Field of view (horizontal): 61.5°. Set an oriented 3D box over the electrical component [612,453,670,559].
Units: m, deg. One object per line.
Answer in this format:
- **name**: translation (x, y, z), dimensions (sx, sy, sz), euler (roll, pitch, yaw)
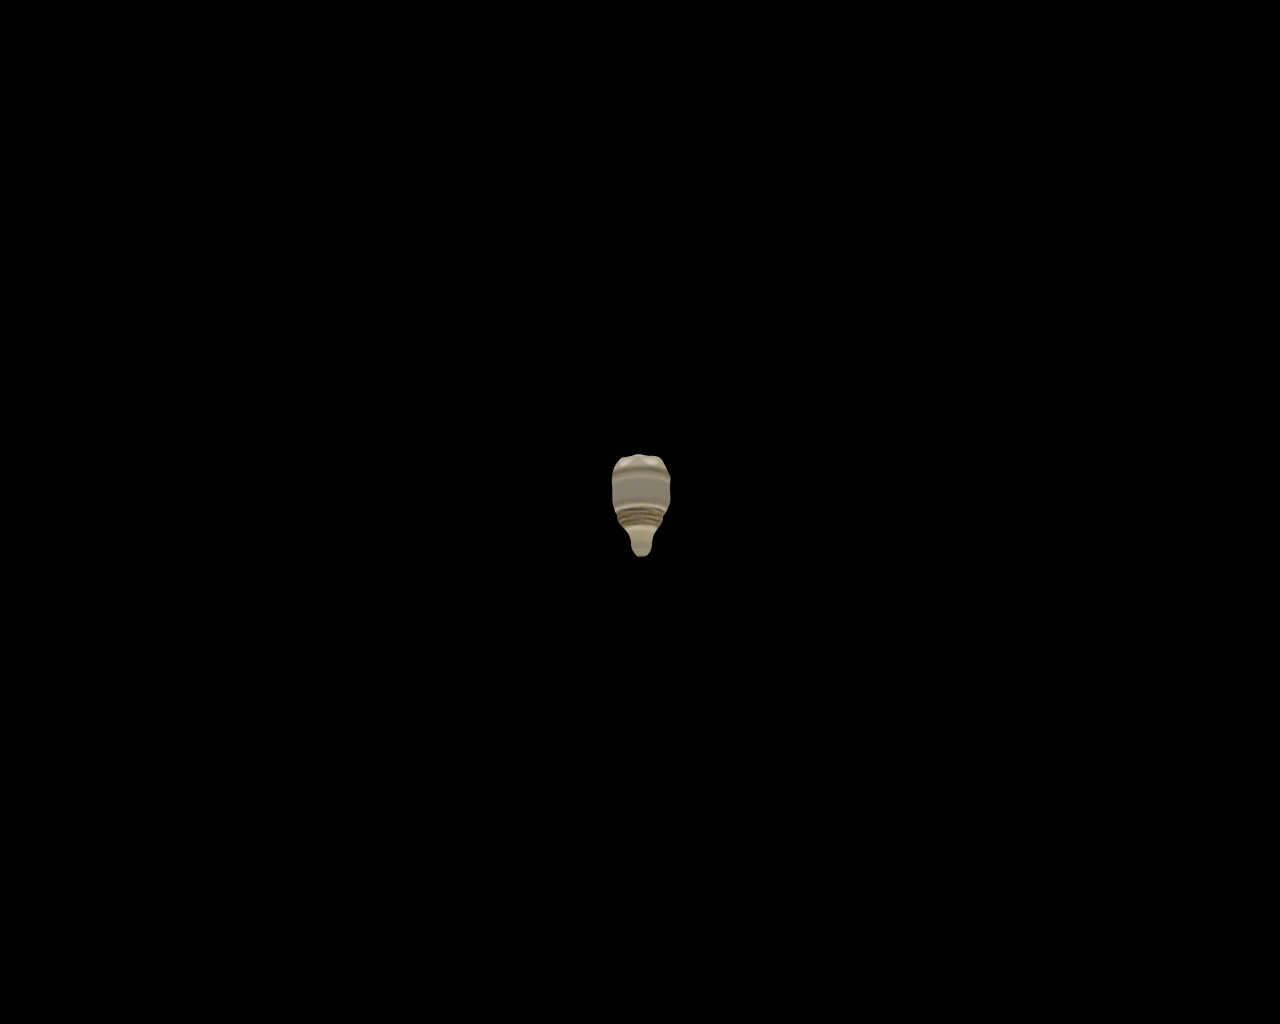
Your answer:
- **electrical component**: translation (0.001, -0.003, 0.650), dimensions (0.035, 0.061, 0.035), euler (0, -14, 0)
